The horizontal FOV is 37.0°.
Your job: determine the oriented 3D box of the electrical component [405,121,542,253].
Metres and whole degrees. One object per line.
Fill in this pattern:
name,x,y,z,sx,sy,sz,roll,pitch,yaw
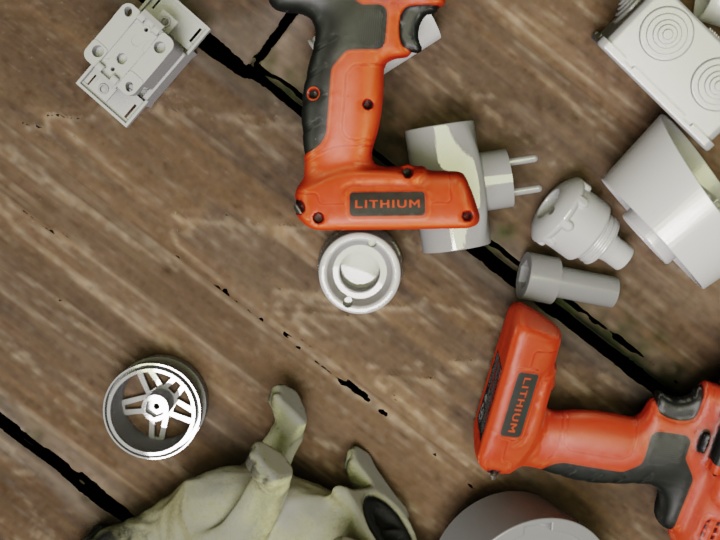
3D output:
electrical component,0.072,-0.054,0.668,0.079,0.044,0.077,-9,95,1

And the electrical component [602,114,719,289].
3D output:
electrical component,0.194,-0.039,0.644,0.064,0.099,0.099,-43,94,10

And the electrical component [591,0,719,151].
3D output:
electrical component,0.186,-0.123,0.635,0.100,0.099,0.048,43,107,-3

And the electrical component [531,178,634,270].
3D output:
electrical component,0.142,-0.024,0.671,0.062,0.048,0.048,34,95,-10

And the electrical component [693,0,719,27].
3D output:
electrical component,0.254,-0.180,0.655,0.077,0.043,0.079,17,95,-1

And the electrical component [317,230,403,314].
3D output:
electrical component,0.000,0.000,0.672,0.055,0.047,0.055,0,95,0

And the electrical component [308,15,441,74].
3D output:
electrical component,0.004,-0.139,0.661,0.081,0.043,0.043,-32,94,3

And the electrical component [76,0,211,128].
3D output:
electrical component,-0.134,-0.131,0.653,0.042,0.064,0.081,41,94,-4

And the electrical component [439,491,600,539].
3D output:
electrical component,0.096,0.192,0.678,0.108,0.060,0.108,-5,106,-17
